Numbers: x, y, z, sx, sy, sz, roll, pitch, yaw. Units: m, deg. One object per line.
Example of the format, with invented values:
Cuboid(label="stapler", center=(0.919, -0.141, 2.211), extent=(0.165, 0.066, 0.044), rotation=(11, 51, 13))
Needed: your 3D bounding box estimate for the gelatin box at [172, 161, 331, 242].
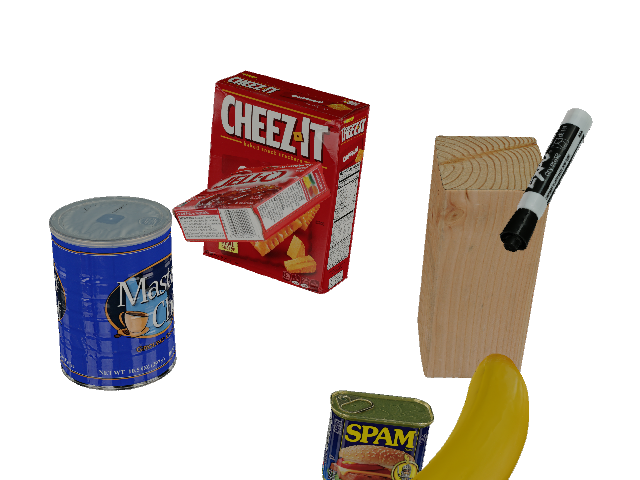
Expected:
Cuboid(label="gelatin box", center=(-0.049, -0.028, 0.756), extent=(0.089, 0.030, 0.073), rotation=(0, 27, 45))

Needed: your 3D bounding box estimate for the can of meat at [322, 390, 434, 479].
Cuboid(label="can of meat", center=(0.054, 0.202, 1.057), extent=(0.102, 0.084, 0.057), rotation=(7, 16, -4))

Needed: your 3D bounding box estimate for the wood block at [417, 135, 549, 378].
Cuboid(label="wood block", center=(0.141, 0.018, 0.955), extent=(0.091, 0.206, 0.090), rotation=(1, 35, 0))

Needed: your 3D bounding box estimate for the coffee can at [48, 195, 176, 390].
Cuboid(label="coffee can", center=(-0.179, 0.044, 0.929), extent=(0.103, 0.140, 0.103), rotation=(1, 23, -1))

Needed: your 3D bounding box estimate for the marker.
Cuboid(label="marker", center=(0.150, -0.040, 0.710), extent=(0.020, 0.121, 0.020), rotation=(25, -28, 14))

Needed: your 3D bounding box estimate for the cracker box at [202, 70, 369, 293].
Cuboid(label="cracker box", center=(-0.043, -0.064, 1.194), extent=(0.164, 0.214, 0.072), rotation=(19, 28, 24))

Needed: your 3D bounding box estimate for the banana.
Cuboid(label="banana", center=(0.063, 0.117, 0.553), extent=(0.070, 0.037, 0.197), rotation=(20, 40, 37))
